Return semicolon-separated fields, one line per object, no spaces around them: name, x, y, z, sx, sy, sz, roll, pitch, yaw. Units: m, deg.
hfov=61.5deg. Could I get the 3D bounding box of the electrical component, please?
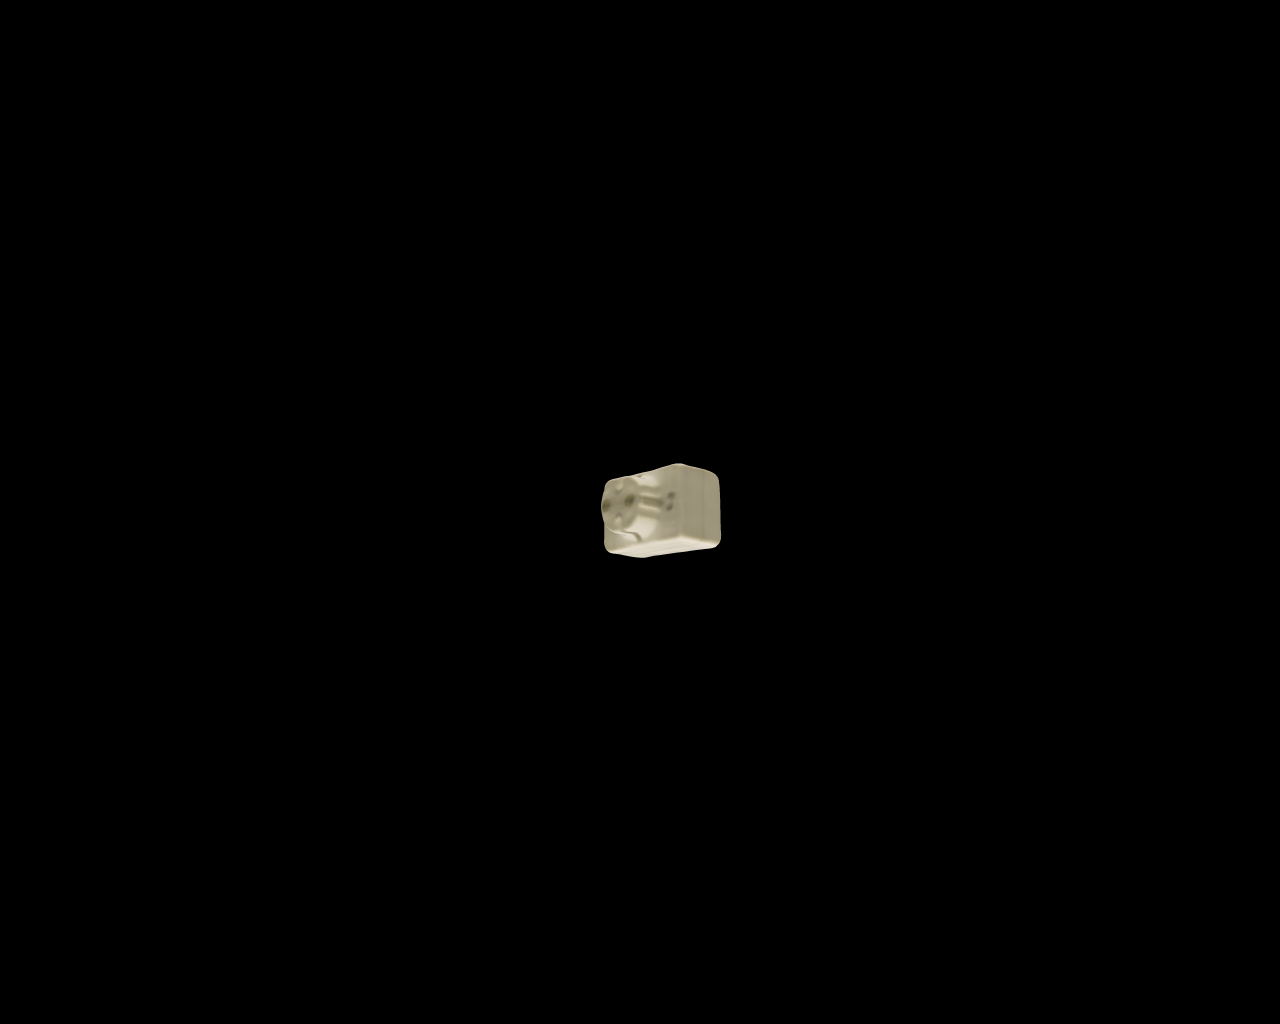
electrical component;0.001;-0.003;0.650;0.065;0.047;0.077;-11;-16;42
